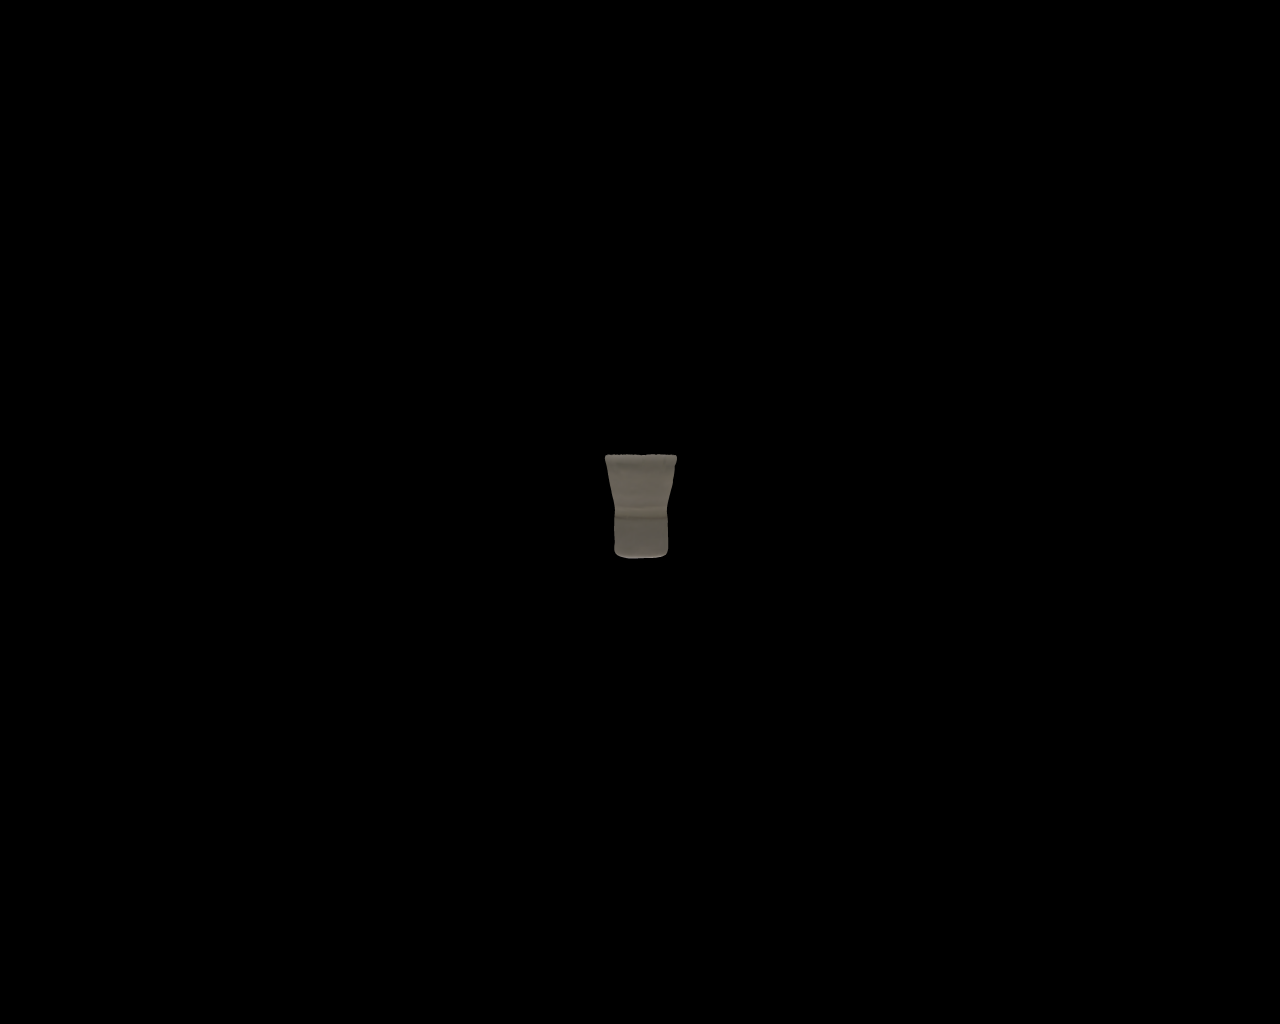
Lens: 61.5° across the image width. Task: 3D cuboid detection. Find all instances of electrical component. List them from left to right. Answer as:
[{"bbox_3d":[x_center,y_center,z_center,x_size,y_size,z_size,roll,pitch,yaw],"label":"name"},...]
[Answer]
[{"bbox_3d":[0.001,-0.003,0.650,0.044,0.065,0.044,0,5,0],"label":"electrical component"}]
